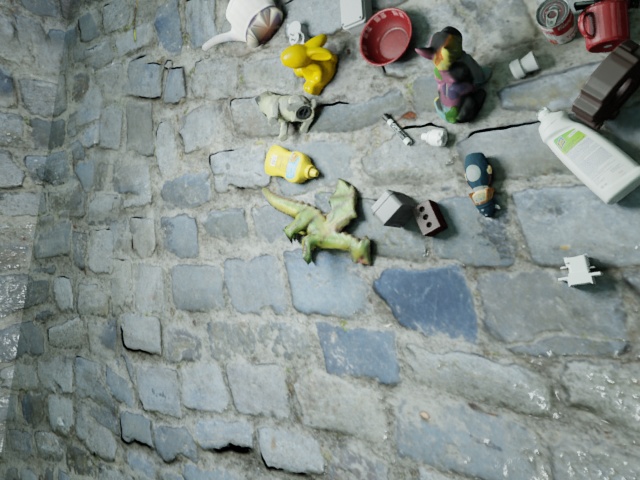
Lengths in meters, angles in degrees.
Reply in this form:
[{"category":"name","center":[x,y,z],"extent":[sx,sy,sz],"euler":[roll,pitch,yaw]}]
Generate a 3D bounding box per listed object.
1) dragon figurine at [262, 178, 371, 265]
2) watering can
[{"category":"dragon figurine","center":[0.004,-0.074,1.475],"extent":[0.242,0.121,0.417],"euler":[-38,64,7]},{"category":"watering can","center":[-0.255,-0.725,1.726],"extent":[0.343,0.104,0.228],"euler":[-47,61,22]}]
